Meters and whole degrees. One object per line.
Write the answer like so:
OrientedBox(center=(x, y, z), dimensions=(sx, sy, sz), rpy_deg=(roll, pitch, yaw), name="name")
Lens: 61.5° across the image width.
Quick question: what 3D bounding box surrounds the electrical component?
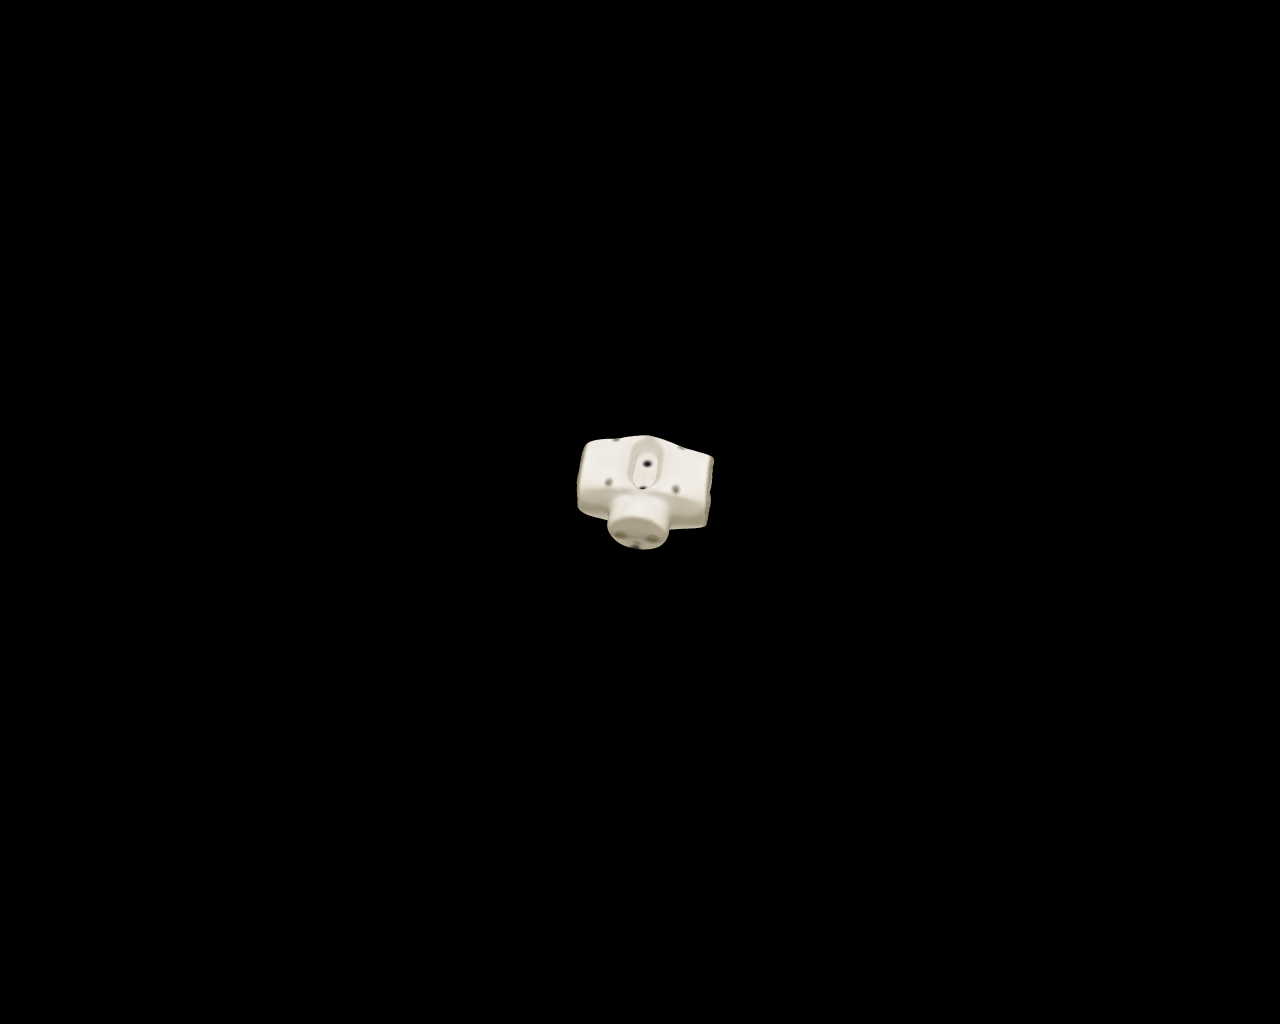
OrientedBox(center=(0.001, -0.003, 0.650), dimensions=(0.077, 0.079, 0.043), rpy_deg=(8, -33, 5), name="electrical component")
